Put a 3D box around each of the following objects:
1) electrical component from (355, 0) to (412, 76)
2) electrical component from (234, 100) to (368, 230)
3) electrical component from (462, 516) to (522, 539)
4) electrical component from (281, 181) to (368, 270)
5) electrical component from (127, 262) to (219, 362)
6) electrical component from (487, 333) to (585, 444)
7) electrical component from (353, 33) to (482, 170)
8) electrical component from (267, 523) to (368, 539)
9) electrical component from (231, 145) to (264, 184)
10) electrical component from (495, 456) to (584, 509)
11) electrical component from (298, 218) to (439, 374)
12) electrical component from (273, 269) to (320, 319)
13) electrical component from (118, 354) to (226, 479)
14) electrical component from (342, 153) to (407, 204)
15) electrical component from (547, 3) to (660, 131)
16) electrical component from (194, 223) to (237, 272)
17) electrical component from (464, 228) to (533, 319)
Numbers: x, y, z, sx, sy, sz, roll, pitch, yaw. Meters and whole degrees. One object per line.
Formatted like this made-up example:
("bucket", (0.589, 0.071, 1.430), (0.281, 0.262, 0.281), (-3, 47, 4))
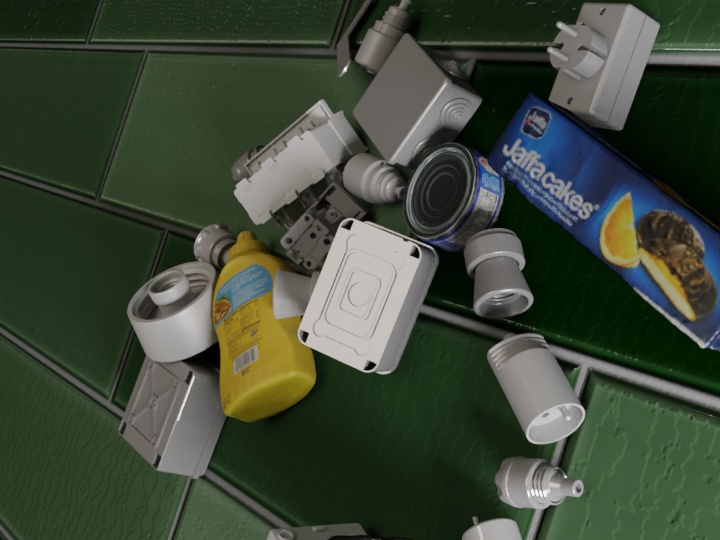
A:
("electrical component", (0.026, -0.215, 0.999), (0.040, 0.040, 0.078), (38, 105, 51))
("electrical component", (-0.059, -0.094, 1.024), (0.121, 0.063, 0.078), (-33, 92, 39))
("electrical component", (0.097, 0.206, 0.731), (0.040, 0.040, 0.078), (-42, 46, 32))
("electrical component", (-0.037, -0.036, 0.974), (0.081, 0.042, 0.064), (-47, 1, 29))
("electrical component", (-0.184, 0.035, 1.092), (0.108, 0.060, 0.108), (-18, 31, 11))
("electrical component", (0.121, 0.077, 0.754), (0.043, 0.043, 0.081), (-49, 42, 26))
("electrical component", (0.050, -0.141, 0.931), (0.099, 0.048, 0.099), (-54, 40, 21))
("electrical component", (-0.023, 0.239, 0.819), (0.099, 0.100, 0.048), (46, 124, 49))
("electrical component", (-0.105, -0.113, 1.123), (0.061, 0.035, 0.035), (-39, 47, 31))
("electrical component", (0.123, 0.145, 0.729), (0.061, 0.035, 0.035), (-5, 71, 48))
("electrical component", (0.008, 0.022, 0.883), (0.078, 0.057, 0.113), (23, 94, 20))
("electrical component", (-0.047, 0.023, 0.960), (0.045, 0.055, 0.045), (3, -90, -85))
("electrical component", (-0.188, 0.141, 1.098), (0.109, 0.056, 0.108), (24, 94, 53))
("electrical component", (0.018, -0.077, 0.951), (0.078, 0.040, 0.040), (30, 99, 52))
("electrical component", (0.163, -0.153, 0.773), (0.047, 0.076, 0.083), (21, 92, 53))
("electrical component", (-0.140, -0.018, 1.119), (0.062, 0.048, 0.048), (31, 100, 45))
("electrical component", (0.103, 0.003, 0.806), (0.045, 0.045, 0.055), (-34, 50, 38))
